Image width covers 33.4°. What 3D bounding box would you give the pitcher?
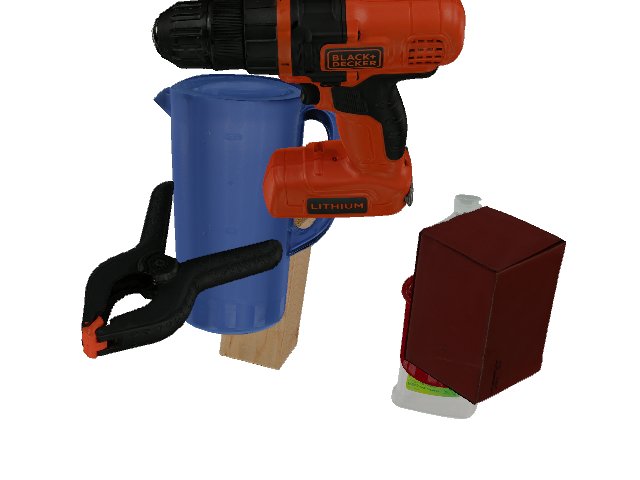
[{"bbox_3d":[-0.072,-0.036,1.037,0.144,0.243,0.149,-10,22,-33],"label":"pitcher"}]

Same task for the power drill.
[{"bbox_3d":[-0.006,-0.086,0.686,0.184,0.057,0.188,0,-32,1],"label":"power drill"}]

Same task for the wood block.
[{"bbox_3d":[-0.072,0.055,1.444,0.090,0.206,0.090,13,21,11],"label":"wood block"}]

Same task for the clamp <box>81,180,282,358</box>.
[{"bbox_3d":[-0.125,0.019,0.805,0.120,0.039,0.171,32,48,28],"label":"clamp"}]

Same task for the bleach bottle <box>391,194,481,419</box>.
[{"bbox_3d":[0.145,0.072,1.216,0.103,0.251,0.068,9,14,16],"label":"bleach bottle"}]

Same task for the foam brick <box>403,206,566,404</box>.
[{"bbox_3d":[0.080,0.031,0.529,0.052,0.078,0.051,-19,37,-37],"label":"foam brick"}]

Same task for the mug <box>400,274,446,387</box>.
[{"bbox_3d":[0.116,0.079,1.012,0.093,0.081,0.117,-2,28,-11],"label":"mug"}]
